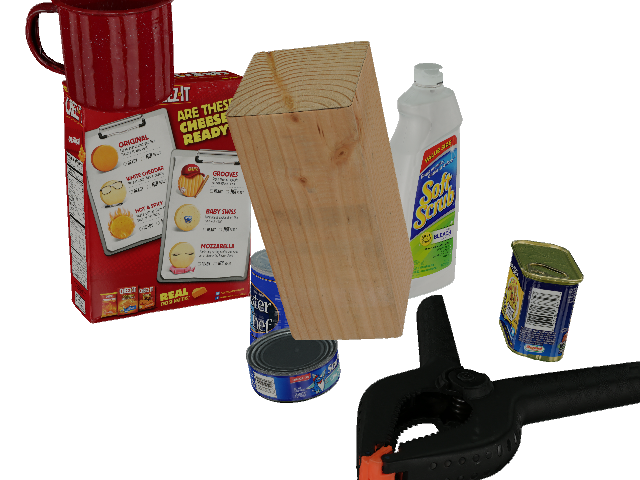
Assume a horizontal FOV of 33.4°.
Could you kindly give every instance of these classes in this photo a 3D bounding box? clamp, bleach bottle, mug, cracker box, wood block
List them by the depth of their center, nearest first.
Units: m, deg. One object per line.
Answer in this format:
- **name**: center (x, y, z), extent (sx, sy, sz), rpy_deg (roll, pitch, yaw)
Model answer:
- **clamp**: center (0.079, 0.091, 0.640), extent (0.165, 0.036, 0.209), rpy_deg (21, 30, 39)
- **wood block**: center (0.006, -0.031, 0.793), extent (0.090, 0.206, 0.090), rpy_deg (-3, 38, 16)
- **mug**: center (-0.163, -0.148, 0.799), extent (0.117, 0.081, 0.093), rpy_deg (4, 31, 4)
- **cracker box**: center (-0.149, -0.044, 0.987), extent (0.163, 0.214, 0.072), rpy_deg (-9, 20, -29)
- **bleach bottle**: center (0.105, -0.066, 1.165), extent (0.102, 0.251, 0.068), rpy_deg (-15, 28, -32)

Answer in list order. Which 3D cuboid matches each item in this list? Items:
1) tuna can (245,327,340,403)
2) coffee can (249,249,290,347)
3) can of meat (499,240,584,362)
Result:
- **tuna can**: center (-0.025, 0.115, 0.990), extent (0.086, 0.034, 0.086), rpy_deg (-7, 24, 3)
- **coffee can**: center (-0.045, 0.091, 1.450), extent (0.103, 0.140, 0.103), rpy_deg (2, 20, -1)
- **can of meat**: center (0.205, 0.056, 1.005), extent (0.057, 0.084, 0.102), rpy_deg (8, 18, -1)
